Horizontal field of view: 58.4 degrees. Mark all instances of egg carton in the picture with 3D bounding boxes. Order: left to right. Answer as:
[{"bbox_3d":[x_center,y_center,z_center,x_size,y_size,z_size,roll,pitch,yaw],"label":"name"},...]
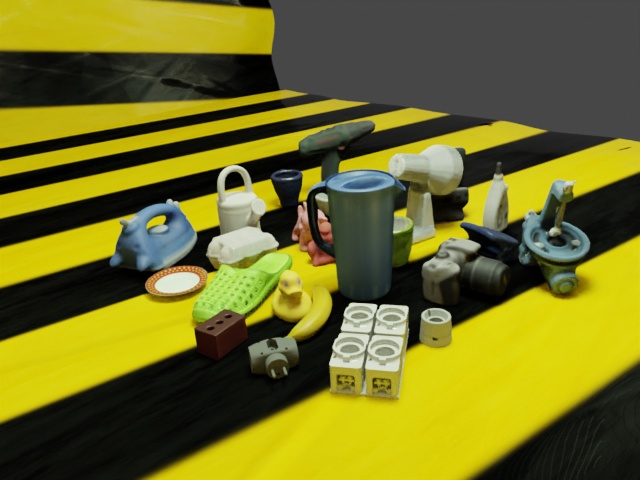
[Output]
[{"bbox_3d":[-0.175,0.023,1.294,0.151,0.069,0.107,-22,30,-35],"label":"egg carton"}]

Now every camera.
[{"bbox_3d":[0.286,0.060,1.108,0.136,0.101,0.143,15,30,36],"label":"camera"}]

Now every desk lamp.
[{"bbox_3d":[0.234,-0.113,1.362,0.204,0.214,0.117,-19,28,-30],"label":"desk lamp"}]

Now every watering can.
[{"bbox_3d":[-0.193,-0.084,1.381,0.172,0.194,0.101,8,27,24],"label":"watering can"}]

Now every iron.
[{"bbox_3d":[-0.376,-0.024,1.338,0.118,0.141,0.259,6,26,21],"label":"iron"}]

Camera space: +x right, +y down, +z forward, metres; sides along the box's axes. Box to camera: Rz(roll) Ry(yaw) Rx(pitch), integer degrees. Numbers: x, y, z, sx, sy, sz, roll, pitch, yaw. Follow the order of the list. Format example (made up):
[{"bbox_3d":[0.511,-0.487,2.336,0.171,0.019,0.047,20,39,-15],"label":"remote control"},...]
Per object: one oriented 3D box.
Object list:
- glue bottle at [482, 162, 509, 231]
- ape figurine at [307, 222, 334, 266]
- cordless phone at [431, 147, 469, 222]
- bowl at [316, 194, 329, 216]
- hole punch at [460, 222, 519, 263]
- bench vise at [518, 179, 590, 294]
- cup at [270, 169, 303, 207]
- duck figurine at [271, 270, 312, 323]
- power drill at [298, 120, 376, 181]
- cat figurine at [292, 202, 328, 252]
[{"bbox_3d":[0.421,-0.102,1.361,0.037,0.173,0.078,19,33,41],"label":"glue bottle"},{"bbox_3d":[0.012,0.005,1.281,0.077,0.092,0.076,7,26,23],"label":"ape figurine"},{"bbox_3d":[0.306,-0.144,1.458,0.148,0.185,0.094,-9,25,-11],"label":"cordless phone"},{"bbox_3d":[0.063,-0.099,1.526,0.167,0.075,0.167,-3,24,2],"label":"bowl"},{"bbox_3d":[0.365,0.000,1.242,0.101,0.091,0.108,-18,28,-28],"label":"hole punch"},{"bbox_3d":[0.445,-0.028,1.136,0.122,0.220,0.207,-11,25,-17],"label":"bench vise"},{"bbox_3d":[-0.095,-0.148,1.634,0.092,0.095,0.117,-10,25,-14],"label":"cup"},{"bbox_3d":[-0.056,0.097,1.090,0.078,0.086,0.104,-12,25,-17],"label":"duck figurine"},{"bbox_3d":[0.054,-0.238,1.674,0.230,0.208,0.075,-8,25,-10],"label":"power drill"},{"bbox_3d":[-0.026,-0.041,1.356,0.067,0.118,0.127,-12,25,-18],"label":"cat figurine"}]
